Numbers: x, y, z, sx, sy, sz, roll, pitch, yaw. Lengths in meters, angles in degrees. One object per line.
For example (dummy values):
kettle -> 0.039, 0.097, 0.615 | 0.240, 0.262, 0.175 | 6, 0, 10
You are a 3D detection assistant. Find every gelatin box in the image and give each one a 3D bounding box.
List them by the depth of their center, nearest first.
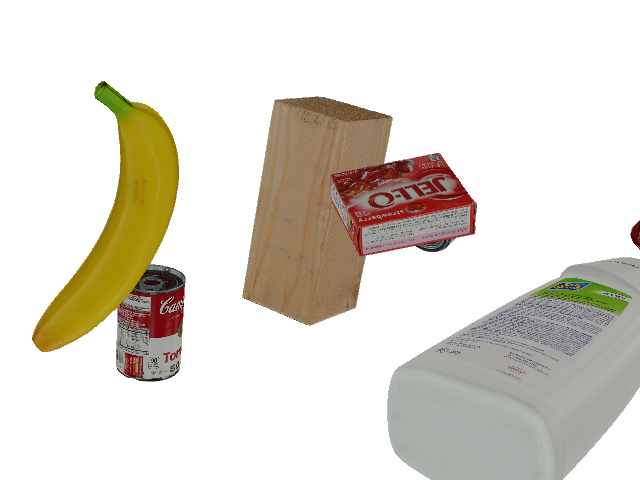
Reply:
gelatin box -> 0.059, -0.027, 0.771 | 0.089, 0.030, 0.073 | -12, 36, -9

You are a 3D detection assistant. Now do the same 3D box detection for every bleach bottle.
bleach bottle -> 0.149, 0.063, 0.616 | 0.103, 0.068, 0.250 | 17, 28, 37

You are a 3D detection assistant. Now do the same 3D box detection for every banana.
banana -> -0.132, -0.010, 0.685 | 0.069, 0.198, 0.037 | 9, 27, -22

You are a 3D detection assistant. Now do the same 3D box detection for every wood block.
wood block -> -0.005, -0.033, 1.074 | 0.090, 0.206, 0.090 | 20, 20, 29

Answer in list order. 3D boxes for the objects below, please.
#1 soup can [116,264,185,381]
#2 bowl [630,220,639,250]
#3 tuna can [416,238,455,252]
soup can -> -0.174, 0.084, 1.089 | 0.068, 0.102, 0.068 | 5, 20, -2
bowl -> 0.406, 0.019, 1.115 | 0.162, 0.055, 0.162 | -3, 23, 1
tuna can -> 0.123, -0.030, 1.227 | 0.033, 0.086, 0.086 | -40, 24, -32
